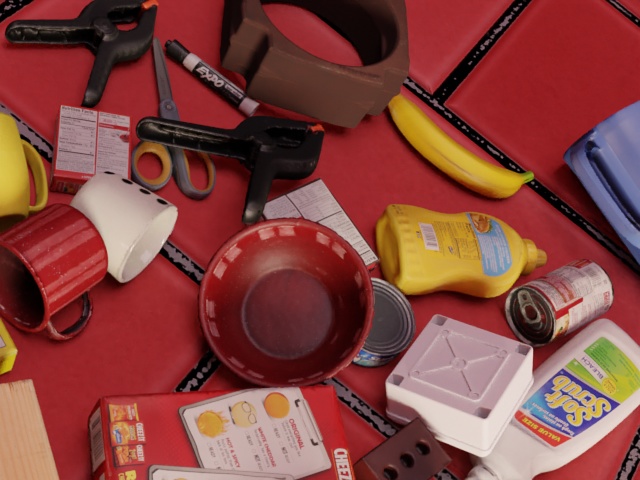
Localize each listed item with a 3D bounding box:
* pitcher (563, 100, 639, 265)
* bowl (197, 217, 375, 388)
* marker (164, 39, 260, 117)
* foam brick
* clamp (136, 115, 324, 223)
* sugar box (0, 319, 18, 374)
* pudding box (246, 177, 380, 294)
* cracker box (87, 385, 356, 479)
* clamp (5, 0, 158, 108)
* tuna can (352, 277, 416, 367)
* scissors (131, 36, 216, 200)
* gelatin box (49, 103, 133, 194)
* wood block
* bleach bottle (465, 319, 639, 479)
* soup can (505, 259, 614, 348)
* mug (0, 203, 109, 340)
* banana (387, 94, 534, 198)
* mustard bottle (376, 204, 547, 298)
[{"bbox_3d":[0.393,-0.034,1.234,0.149,0.145,0.243,-29,75,-2],"label":"pitcher"},{"bbox_3d":[-0.031,0.063,0.993,0.162,0.055,0.162,0,74,1],"label":"bowl"},{"bbox_3d":[-0.118,-0.176,1.150,0.121,0.020,0.020,38,52,1],"label":"marker"},{"bbox_3d":[0.069,0.209,0.972,0.078,0.051,0.053,-30,75,-36],"label":"foam brick"},{"bbox_3d":[-0.060,-0.082,1.076,0.209,0.036,0.165,-13,47,-45],"label":"clamp"},{"bbox_3d":[-0.335,0.045,0.891,0.093,0.048,0.176,-21,67,-34],"label":"sugar box"},{"bbox_3d":[-0.007,0.001,1.077,0.089,0.039,0.113,-25,75,-34],"label":"pudding box"},{"bbox_3d":[-0.079,0.212,0.889,0.213,0.072,0.164,1,61,-26],"label":"cracker box"},{"bbox_3d":[-0.238,-0.214,1.106,0.120,0.039,0.171,40,46,-4],"label":"clamp"},{"bbox_3d":[0.049,0.082,1.055,0.086,0.034,0.086,12,55,-18],"label":"tuna can"},{"bbox_3d":[-0.171,-0.125,1.094,0.096,0.016,0.202,-15,67,-32],"label":"scissors"},{"bbox_3d":[-0.222,-0.086,1.037,0.073,0.030,0.089,8,57,-19],"label":"gelatin box"},{"bbox_3d":[-0.240,0.221,0.795,0.090,0.090,0.206,-8,63,-30],"label":"wood block"},{"bbox_3d":[0.235,0.182,1.063,0.250,0.068,0.102,-34,78,-34],"label":"bleach bottle"},{"bbox_3d":[0.257,0.066,1.141,0.102,0.069,0.068,-21,70,-34],"label":"soup can"},{"bbox_3d":[-0.234,0.030,0.929,0.081,0.093,0.117,-39,112,-42],"label":"mug"},{"bbox_3d":[0.154,-0.100,1.222,0.197,0.037,0.069,32,33,-6],"label":"banana"},{"bbox_3d":[0.157,0.014,1.133,0.191,0.058,0.096,4,53,-23],"label":"mustard bottle"}]
